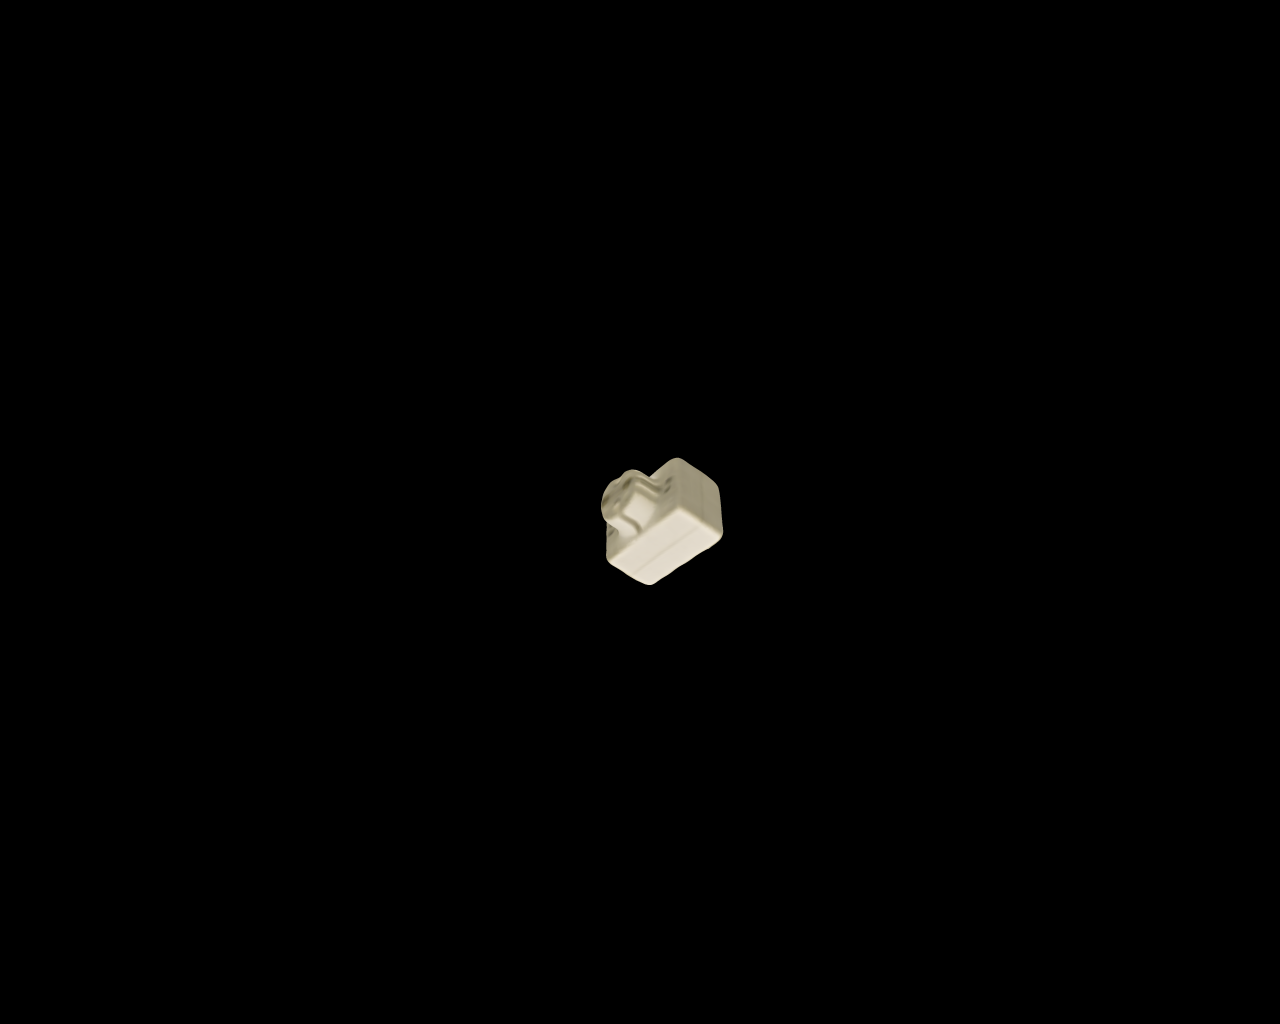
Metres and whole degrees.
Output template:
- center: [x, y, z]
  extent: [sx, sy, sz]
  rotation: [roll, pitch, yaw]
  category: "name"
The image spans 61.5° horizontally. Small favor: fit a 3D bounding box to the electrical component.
- center: [0.001, -0.003, 0.650]
  extent: [0.076, 0.047, 0.065]
  rotation: [33, -54, -29]
  category: "electrical component"
